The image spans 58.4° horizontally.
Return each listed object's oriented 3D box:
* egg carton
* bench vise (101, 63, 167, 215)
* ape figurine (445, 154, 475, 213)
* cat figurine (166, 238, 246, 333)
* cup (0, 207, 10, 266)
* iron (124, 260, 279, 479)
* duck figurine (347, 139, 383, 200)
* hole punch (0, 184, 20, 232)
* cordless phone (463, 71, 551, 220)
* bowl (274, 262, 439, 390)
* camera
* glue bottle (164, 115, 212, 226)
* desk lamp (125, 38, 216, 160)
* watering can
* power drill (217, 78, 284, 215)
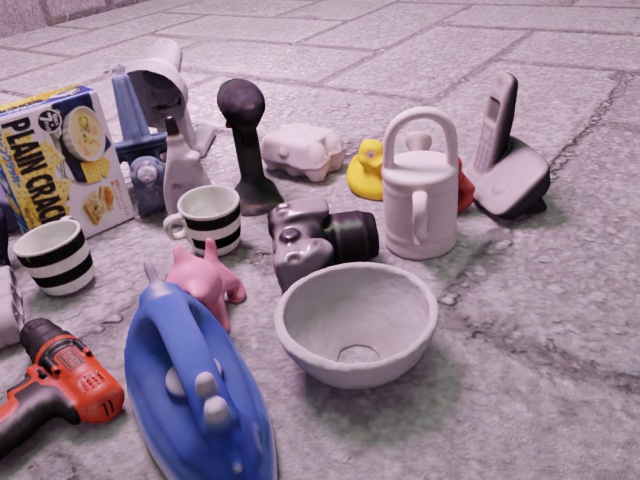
[{"bbox_3d":[-0.032,-0.157,1.014,0.149,0.069,0.107,18,39,33],"label":"egg carton"},{"bbox_3d":[-0.285,-0.167,0.932,0.122,0.220,0.206,-27,38,-29],"label":"bench vise"},{"bbox_3d":[0.187,-0.083,0.837,0.077,0.092,0.076,3,33,14],"label":"ape figurine"},{"bbox_3d":[-0.137,0.049,0.661,0.067,0.118,0.128,-1,33,9],"label":"cat figurine"},{"bbox_3d":[-0.470,0.015,0.794,0.092,0.095,0.117,-21,35,-22],"label":"cup"},{"bbox_3d":[-0.109,0.127,0.510,0.119,0.142,0.257,-21,35,-22],"label":"iron"},{"bbox_3d":[0.082,-0.122,0.923,0.078,0.086,0.104,-21,35,-21],"label":"duck figurine"},{"bbox_3d":[-0.506,-0.071,0.939,0.101,0.091,0.108,-11,32,-7],"label":"hole punch"},{"bbox_3d":[0.269,-0.135,0.819,0.094,0.185,0.147,-13,33,-10],"label":"cordless phone"},{"bbox_3d":[0.039,0.098,0.593,0.167,0.075,0.167,-4,32,3],"label":"bowl"},{"bbox_3d":[0.007,0.003,0.725,0.137,0.101,0.143,-9,32,-4],"label":"camera"},{"bbox_3d":[-0.205,-0.104,0.861,0.078,0.173,0.037,-3,32,6],"label":"glue bottle"},{"bbox_3d":[-0.286,-0.256,1.078,0.118,0.214,0.203,-4,32,4],"label":"desk lamp"},{"bbox_3d":[0.129,-0.084,0.754,0.101,0.194,0.172,-12,33,-9],"label":"watering can"},{"bbox_3d":[-0.110,-0.151,0.886,0.076,0.209,0.229,-14,33,-12],"label":"power drill"}]
